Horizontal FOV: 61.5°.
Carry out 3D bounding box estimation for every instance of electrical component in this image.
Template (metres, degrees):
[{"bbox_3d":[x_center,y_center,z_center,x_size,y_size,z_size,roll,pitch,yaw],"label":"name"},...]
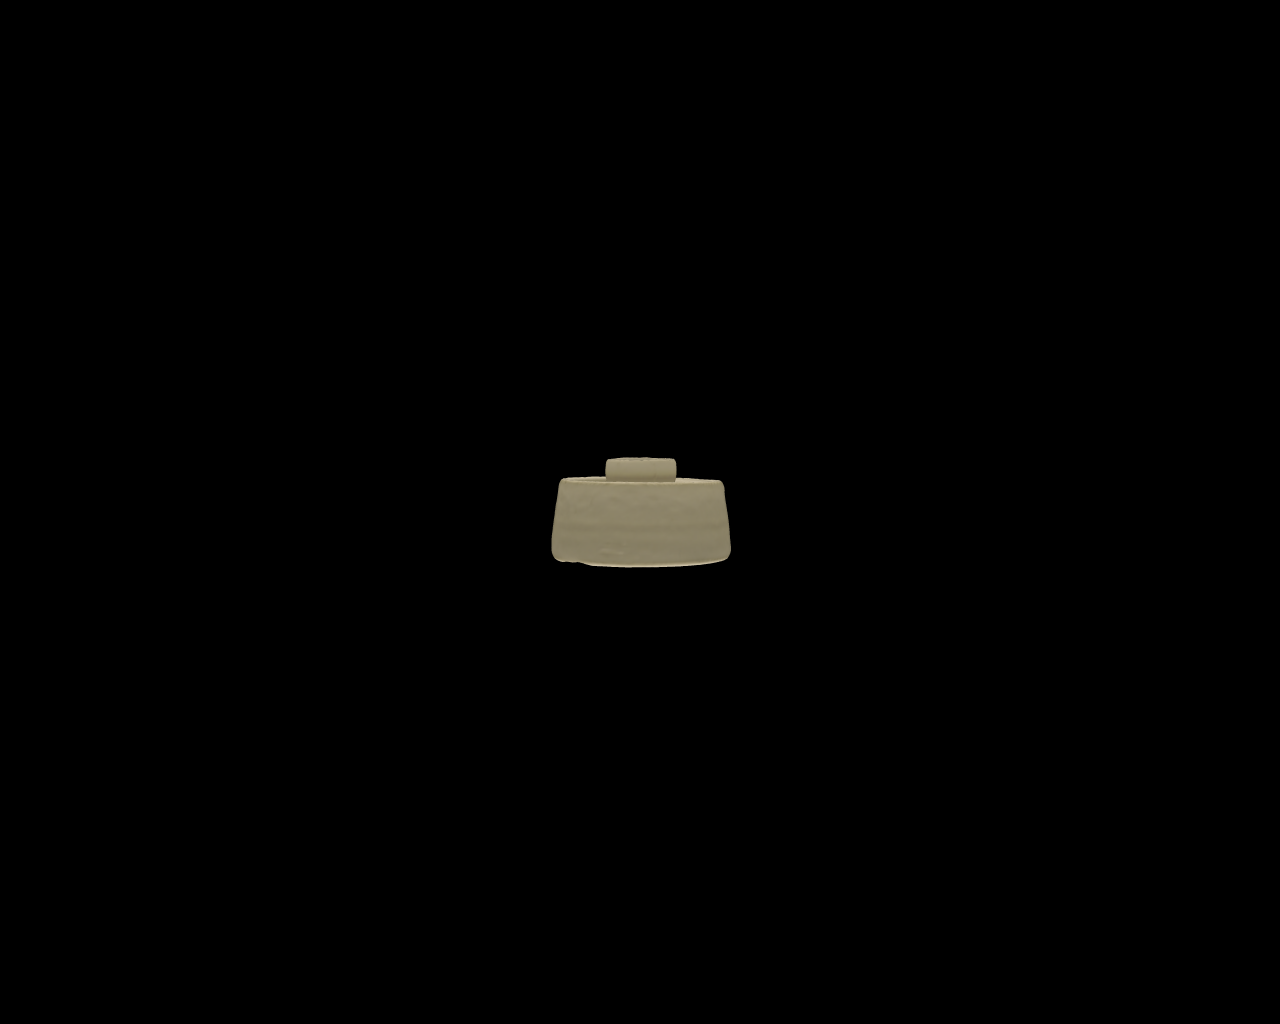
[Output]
[{"bbox_3d":[0.001,-0.003,0.650,0.108,0.060,0.108,0,4,0],"label":"electrical component"}]
